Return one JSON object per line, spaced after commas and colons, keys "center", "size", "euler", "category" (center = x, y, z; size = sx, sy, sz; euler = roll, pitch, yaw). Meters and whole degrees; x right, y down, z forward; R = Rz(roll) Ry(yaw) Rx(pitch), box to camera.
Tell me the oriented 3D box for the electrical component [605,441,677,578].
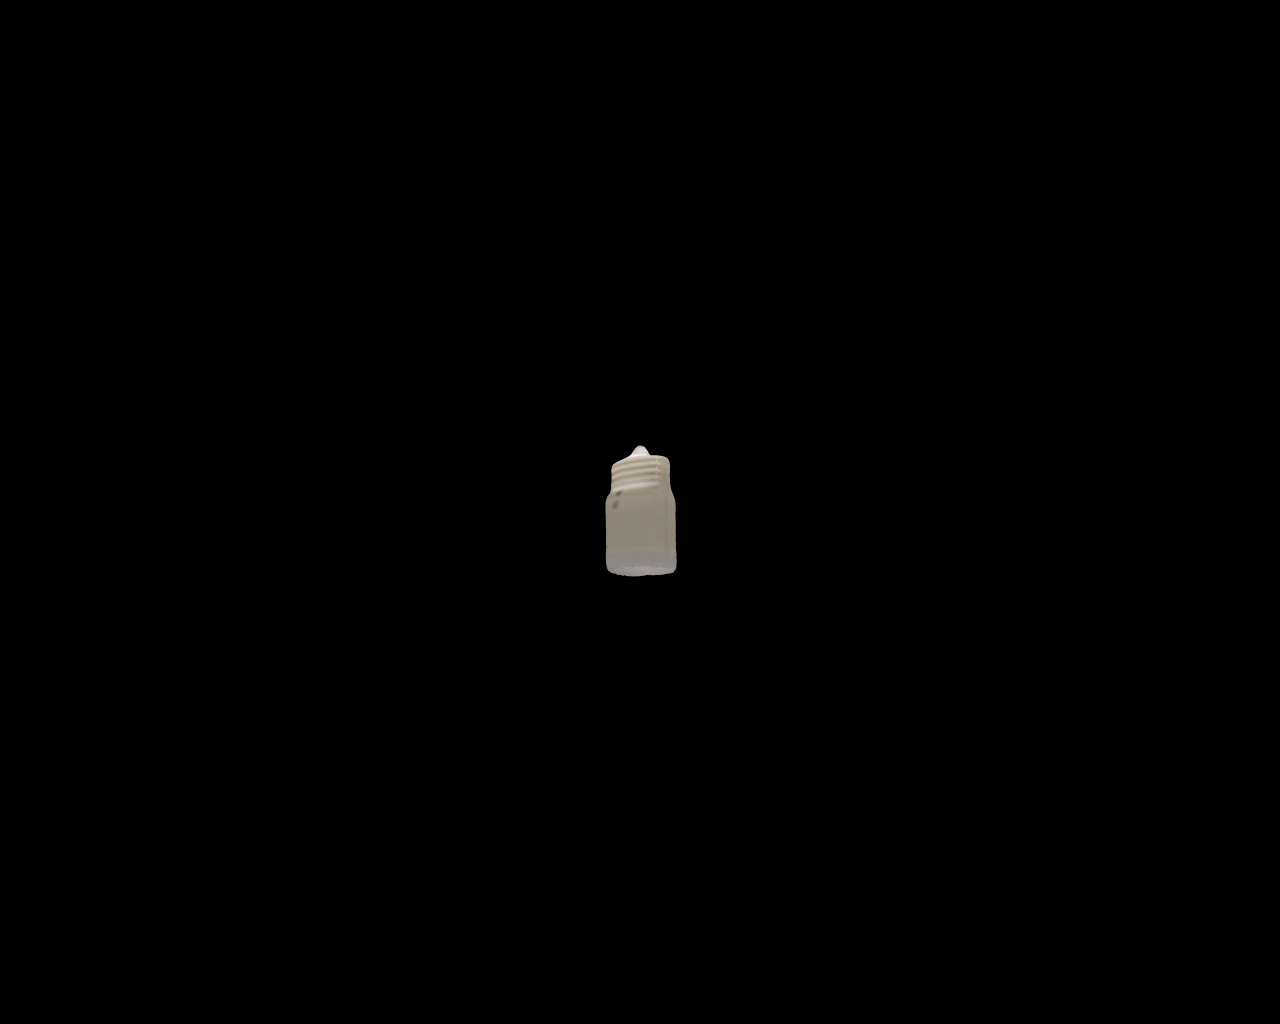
{"center": [0.001, -0.003, 0.650], "size": [0.043, 0.081, 0.043], "euler": [0, -11, 0], "category": "electrical component"}
